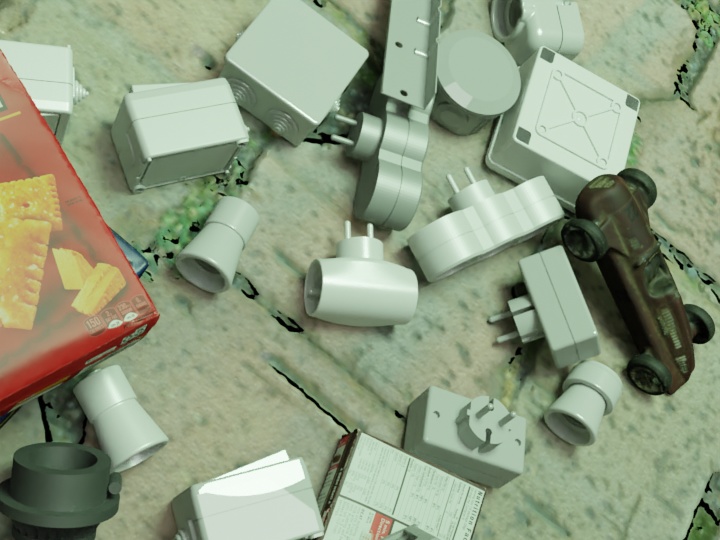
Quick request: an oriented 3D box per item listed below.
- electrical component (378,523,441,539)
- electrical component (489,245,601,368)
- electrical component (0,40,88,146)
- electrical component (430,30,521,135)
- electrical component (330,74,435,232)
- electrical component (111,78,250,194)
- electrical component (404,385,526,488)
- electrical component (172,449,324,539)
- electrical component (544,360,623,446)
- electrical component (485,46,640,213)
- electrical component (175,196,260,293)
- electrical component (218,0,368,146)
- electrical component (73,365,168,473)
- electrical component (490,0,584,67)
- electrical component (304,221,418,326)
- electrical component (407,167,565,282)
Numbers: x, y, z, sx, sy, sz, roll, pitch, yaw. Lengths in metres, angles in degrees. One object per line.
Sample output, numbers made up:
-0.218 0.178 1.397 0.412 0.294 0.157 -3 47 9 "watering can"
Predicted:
-0.006 0.238 0.690 0.150 0.062 0.089 -20 92 -16 "electrical component"
0.142 0.036 0.864 0.076 0.047 0.083 -20 62 7 "electrical component"
-0.240 -0.120 0.755 0.096 0.062 0.061 2 70 -22 "electrical component"
0.092 -0.159 0.917 0.080 0.051 0.080 8 68 -20 "electrical component"
0.012 -0.104 0.862 0.074 0.052 0.138 16 65 -17 "electrical component"
-0.129 -0.104 0.796 0.096 0.062 0.061 -15 77 -27 "electrical component"
0.086 0.117 0.791 0.083 0.075 0.047 20 54 -15 "electrical component"
-0.083 0.161 0.714 0.096 0.062 0.061 -10 75 -26 "electrical component"
0.179 0.105 0.856 0.045 0.045 0.055 41 60 -4 "electrical component"
0.177 -0.120 0.935 0.109 0.056 0.108 26 62 -12 "electrical component"
-0.101 -0.022 0.789 0.044 0.044 0.065 32 57 -9 "electrical component"
-0.056 -0.159 0.856 0.100 0.048 0.099 36 61 -7 "electrical component"
-0.163 0.097 0.718 0.044 0.044 0.065 -25 77 -29 "electrical component"
0.157 -0.232 0.972 0.059 0.054 0.095 0 70 -23 "electrical component"
0.000 0.000 0.822 0.077 0.043 0.079 6 68 -21 "electrical component"
0.096 -0.049 0.876 0.138 0.052 0.073 -23 81 -28 "electrical component"
